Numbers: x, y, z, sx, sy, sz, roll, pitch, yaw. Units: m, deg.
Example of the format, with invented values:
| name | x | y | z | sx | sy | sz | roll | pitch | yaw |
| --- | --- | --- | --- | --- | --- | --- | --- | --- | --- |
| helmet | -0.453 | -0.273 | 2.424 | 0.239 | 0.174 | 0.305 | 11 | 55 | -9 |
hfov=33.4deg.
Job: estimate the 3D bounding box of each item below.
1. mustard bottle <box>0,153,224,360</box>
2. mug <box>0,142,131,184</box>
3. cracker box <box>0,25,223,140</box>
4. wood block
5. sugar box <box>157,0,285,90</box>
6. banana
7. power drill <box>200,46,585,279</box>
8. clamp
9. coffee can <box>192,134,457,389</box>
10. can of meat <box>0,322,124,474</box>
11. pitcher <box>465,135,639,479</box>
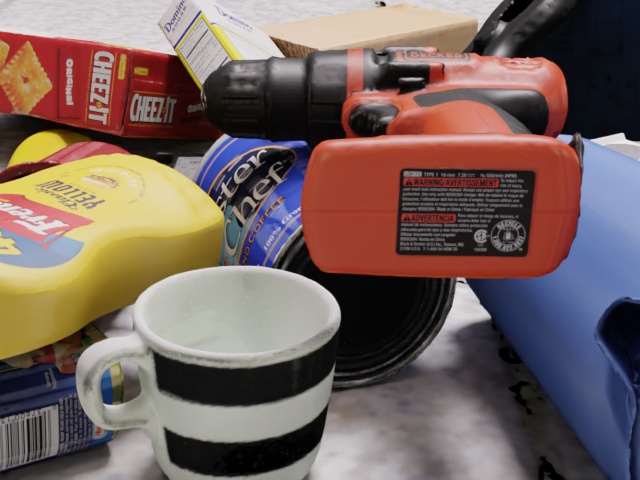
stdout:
| name | x | y | z | sx | sy | sz | roll | pitch | yaw |
| --- | --- | --- | --- | --- | --- | --- | --- | --- | --- |
| mustard bottle | -0.133 | 0.010 | 0.456 | 0.096 | 0.058 | 0.191 | 23 | 26 | 26 |
| mug | -0.127 | -0.005 | 0.605 | 0.117 | 0.093 | 0.081 | 20 | 19 | 2 |
| cracker box | -0.200 | -0.129 | 0.869 | 0.214 | 0.072 | 0.164 | 12 | 10 | 23 |
| wood block | 0.038 | -0.147 | 0.941 | 0.091 | 0.090 | 0.205 | 22 | 30 | 39 |
| sugar box | -0.048 | -0.113 | 0.780 | 0.093 | 0.048 | 0.176 | 25 | 20 | -41 |
| banana | -0.187 | -0.045 | 0.750 | 0.069 | 0.037 | 0.198 | -1 | 23 | -1 |
| power drill | 0.031 | -0.046 | 0.477 | 0.184 | 0.057 | 0.187 | -1 | 24 | 1 |
| clamp | 0.141 | -0.146 | 0.829 | 0.036 | 0.210 | 0.165 | 43 | 3 | -18 |
| coffee can | -0.004 | 0.001 | 0.572 | 0.102 | 0.103 | 0.140 | -7 | 25 | -20 |
| can of meat | -0.146 | 0.062 | 0.478 | 0.083 | 0.057 | 0.102 | -11 | 27 | -33 |
| pitcher | 0.157 | 0.036 | 0.493 | 0.145 | 0.149 | 0.243 | -17 | 22 | -6 |
